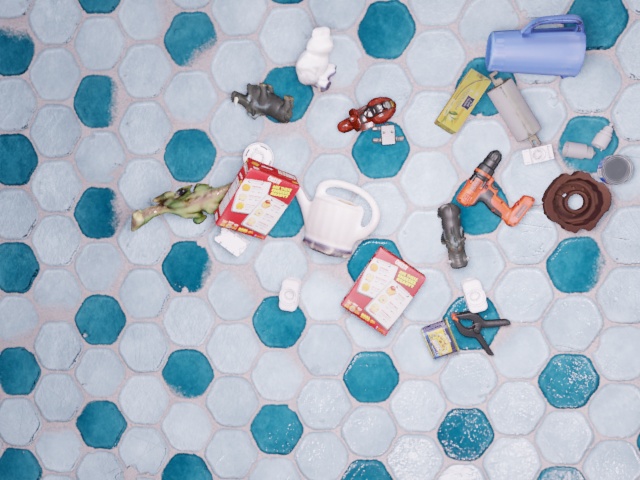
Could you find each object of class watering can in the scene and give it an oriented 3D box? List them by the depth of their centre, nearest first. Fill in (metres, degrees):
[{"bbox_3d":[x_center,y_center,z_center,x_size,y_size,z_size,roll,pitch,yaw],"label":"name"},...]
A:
[{"bbox_3d":[0.005,-0.077,1.524,0.349,0.104,0.223,19,98,18],"label":"watering can"}]

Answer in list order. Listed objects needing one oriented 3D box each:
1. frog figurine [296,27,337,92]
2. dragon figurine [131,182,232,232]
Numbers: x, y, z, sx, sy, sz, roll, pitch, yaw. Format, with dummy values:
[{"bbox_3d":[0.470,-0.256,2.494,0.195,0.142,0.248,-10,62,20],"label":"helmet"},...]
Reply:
[{"bbox_3d":[-0.016,-0.518,1.452,0.124,0.156,0.139,25,63,32],"label":"frog figurine"},{"bbox_3d":[-0.360,-0.119,1.485,0.409,0.243,0.122,-23,89,9],"label":"dragon figurine"}]
